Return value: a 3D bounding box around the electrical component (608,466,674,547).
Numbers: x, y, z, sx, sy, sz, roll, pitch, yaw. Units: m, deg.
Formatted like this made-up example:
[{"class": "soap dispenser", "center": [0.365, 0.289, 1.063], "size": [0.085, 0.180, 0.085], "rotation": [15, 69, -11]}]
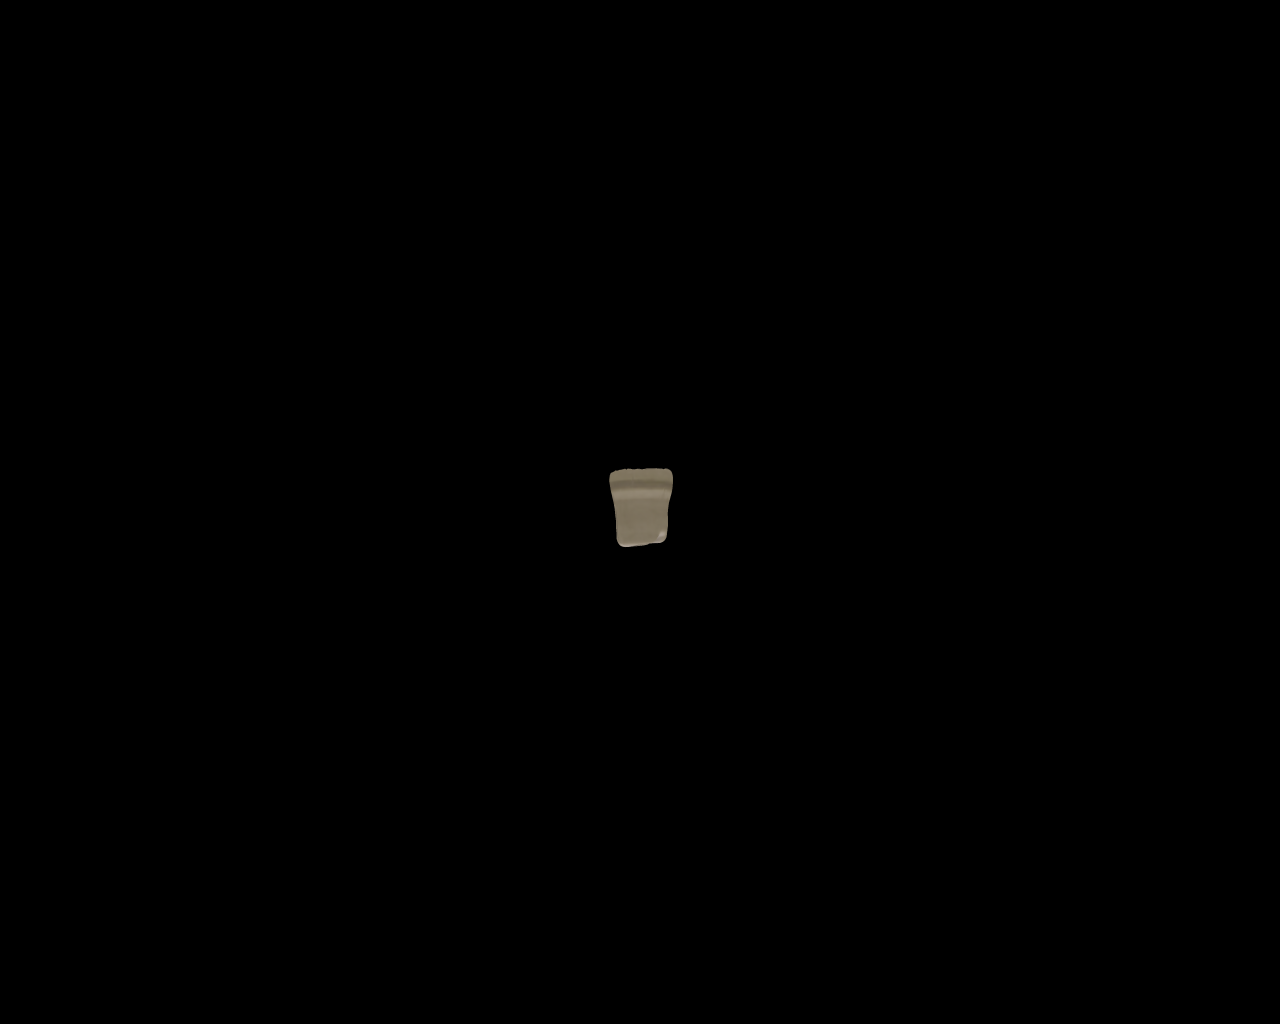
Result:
[{"class": "electrical component", "center": [0.001, -0.003, 0.650], "size": [0.040, 0.046, 0.040], "rotation": [0, -5, 0]}]
